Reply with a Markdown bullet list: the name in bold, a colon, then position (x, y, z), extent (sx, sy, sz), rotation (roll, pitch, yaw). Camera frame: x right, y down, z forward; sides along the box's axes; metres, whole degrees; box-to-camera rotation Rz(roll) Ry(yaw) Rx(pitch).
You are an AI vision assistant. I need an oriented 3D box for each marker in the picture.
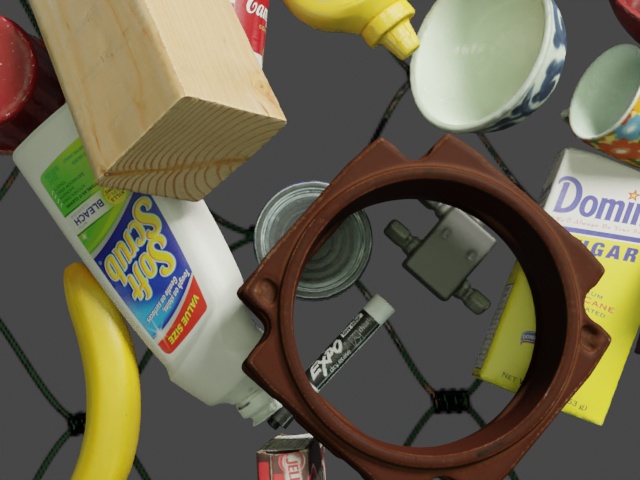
- **marker**: position (0.006, 0.088, 0.761), extent (0.020, 0.020, 0.121), rotation (43, 87, 3)

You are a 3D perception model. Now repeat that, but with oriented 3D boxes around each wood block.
- **wood block**: position (-0.116, -0.137, 0.683), extent (0.090, 0.090, 0.206), rotation (-39, 63, 29)

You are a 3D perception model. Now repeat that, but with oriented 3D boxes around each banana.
- **banana**: position (-0.160, 0.116, 0.750), extent (0.069, 0.037, 0.198), rotation (8, 86, -2)

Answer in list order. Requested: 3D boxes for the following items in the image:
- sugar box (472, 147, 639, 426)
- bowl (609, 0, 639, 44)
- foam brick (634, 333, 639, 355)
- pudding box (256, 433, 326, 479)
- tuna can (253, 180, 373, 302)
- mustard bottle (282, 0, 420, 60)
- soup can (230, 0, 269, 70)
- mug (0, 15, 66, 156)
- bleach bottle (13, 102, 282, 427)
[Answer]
- **sugar box**: position (0.183, 0.031, 0.752), extent (0.093, 0.048, 0.176), rotation (21, 87, 2)
- **bowl**: position (0.266, -0.170, 0.741), extent (0.162, 0.055, 0.162), rotation (0, 53, 0)
- **foam brick**: position (0.271, 0.066, 0.746), extent (0.078, 0.051, 0.053), rotation (17, 85, 1)
- **pudding box**: position (-0.016, 0.177, 0.708), extent (0.039, 0.113, 0.090), rotation (-2, 86, 3)
- **tuna can**: position (-0.005, 0.001, 0.760), extent (0.086, 0.034, 0.086), rotation (0, 86, 0)
- **mustard bottle**: position (0.006, -0.208, 0.762), extent (0.096, 0.058, 0.191), rotation (-38, 86, -3)
- **soup can**: position (-0.073, -0.132, 0.752), extent (0.068, 0.068, 0.102), rotation (5, 86, 0)
- **mug**: position (-0.236, -0.103, 0.744), extent (0.117, 0.081, 0.093), rotation (-41, 87, -3)
- **bleach bottle**: position (-0.102, 0.015, 0.740), extent (0.103, 0.068, 0.251), rotation (-37, 88, 18)
